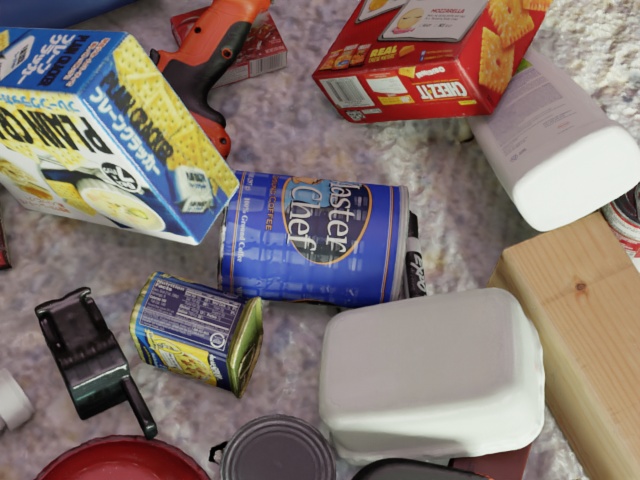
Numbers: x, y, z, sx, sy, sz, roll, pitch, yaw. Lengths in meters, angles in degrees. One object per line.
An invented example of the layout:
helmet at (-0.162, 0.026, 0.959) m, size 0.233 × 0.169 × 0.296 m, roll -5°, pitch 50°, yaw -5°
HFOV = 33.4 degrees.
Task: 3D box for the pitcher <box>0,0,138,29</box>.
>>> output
pitcher at (-0.270, -0.247, 0.939) m, size 0.242 × 0.149 × 0.145 m, roll -23°, pitch 53°, yaw -18°

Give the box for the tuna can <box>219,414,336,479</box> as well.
tuna can at (-0.032, 0.175, 0.791) m, size 0.086 × 0.034 × 0.086 m, roll 2°, pitch 62°, yaw -3°

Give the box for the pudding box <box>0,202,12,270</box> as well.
pudding box at (-0.307, -0.021, 0.872) m, size 0.090 × 0.039 × 0.113 m, roll -14°, pitch 64°, yaw -11°

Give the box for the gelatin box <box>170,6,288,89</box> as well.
gelatin box at (-0.083, -0.182, 0.974) m, size 0.089 × 0.030 × 0.073 m, roll -19°, pitch 65°, yaw -13°

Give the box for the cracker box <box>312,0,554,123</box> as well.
cracker box at (0.114, -0.200, 0.930) m, size 0.164 × 0.072 × 0.213 m, roll 2°, pitch 52°, yaw 46°

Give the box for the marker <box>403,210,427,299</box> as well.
marker at (0.077, 0.030, 0.881) m, size 0.020 × 0.020 × 0.121 m, roll -2°, pitch 63°, yaw -5°

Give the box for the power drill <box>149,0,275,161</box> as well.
power drill at (-0.135, -0.167, 0.914) m, size 0.184 × 0.057 × 0.187 m, roll 25°, pitch 90°, yaw -1°

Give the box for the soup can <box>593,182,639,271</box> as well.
soup can at (0.253, -0.015, 0.869) m, size 0.068 × 0.102 × 0.068 m, roll 1°, pitch 62°, yaw -3°

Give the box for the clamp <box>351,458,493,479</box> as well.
clamp at (0.021, 0.203, 0.739) m, size 0.210 × 0.036 × 0.164 m, roll -30°, pitch 85°, yaw -3°

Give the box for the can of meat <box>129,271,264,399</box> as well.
can of meat at (-0.092, 0.071, 0.805) m, size 0.084 × 0.102 × 0.057 m, roll 17°, pitch 64°, yaw 7°

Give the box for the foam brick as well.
foam brick at (0.125, 0.164, 0.797) m, size 0.053 × 0.051 × 0.078 m, roll 20°, pitch 63°, yaw 8°

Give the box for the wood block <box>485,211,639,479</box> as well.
wood block at (0.220, 0.095, 0.818) m, size 0.090 × 0.090 × 0.206 m, roll -21°, pitch 66°, yaw -13°

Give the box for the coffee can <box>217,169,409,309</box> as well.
coffee can at (-0.006, 0.001, 0.844) m, size 0.140 × 0.103 × 0.103 m, roll 6°, pitch 62°, yaw 0°

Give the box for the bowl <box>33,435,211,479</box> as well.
bowl at (-0.145, 0.209, 0.755) m, size 0.162 × 0.055 × 0.162 m, roll 2°, pitch 63°, yaw -3°

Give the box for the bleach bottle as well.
bleach bottle at (0.173, -0.114, 0.890) m, size 0.103 × 0.068 × 0.251 m, roll -31°, pitch 35°, yaw 12°
